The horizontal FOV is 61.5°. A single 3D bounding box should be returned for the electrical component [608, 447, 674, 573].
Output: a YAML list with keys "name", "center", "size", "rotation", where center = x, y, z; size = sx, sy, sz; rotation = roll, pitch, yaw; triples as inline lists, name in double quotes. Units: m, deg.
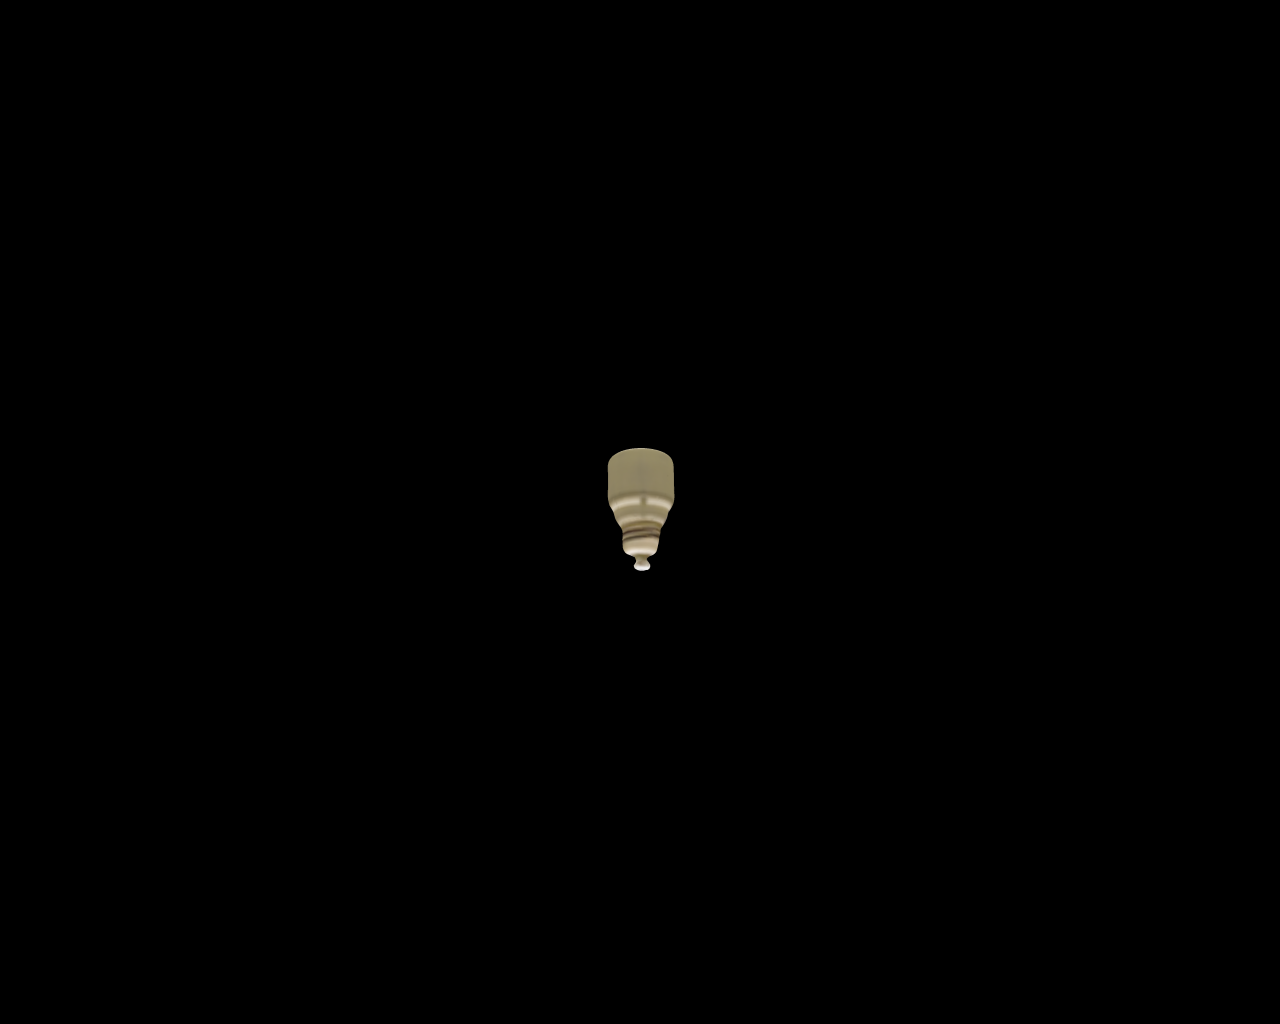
- name: "electrical component"
  center: [0.001, -0.003, 0.650]
  size: [0.040, 0.078, 0.040]
  rotation: [0, -18, 0]
